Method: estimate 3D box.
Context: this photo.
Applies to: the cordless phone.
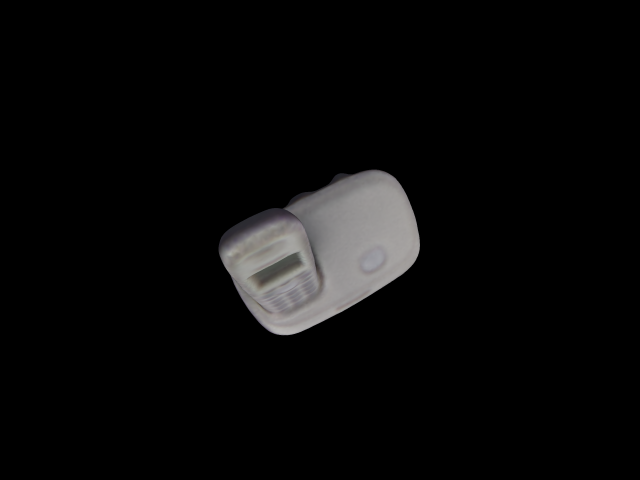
[{"bbox_3d":[0.004,0.001,0.400,0.147,0.185,0.094,-31,82,-4],"label":"cordless phone"}]
